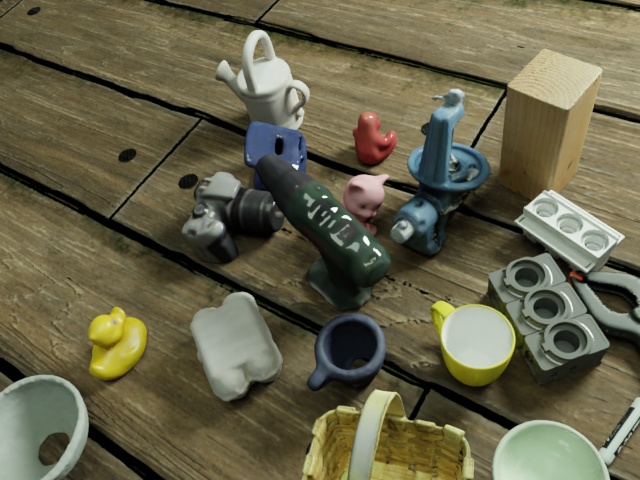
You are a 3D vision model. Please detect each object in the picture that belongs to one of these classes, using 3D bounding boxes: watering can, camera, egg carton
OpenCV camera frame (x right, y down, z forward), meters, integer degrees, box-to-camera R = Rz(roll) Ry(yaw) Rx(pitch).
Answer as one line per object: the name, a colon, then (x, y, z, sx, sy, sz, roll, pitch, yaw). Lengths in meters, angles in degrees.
watering can: (-0.106, -0.283, 1.030, 0.172, 0.194, 0.101, -6, 55, 9)
camera: (-0.136, -0.043, 0.929, 0.136, 0.101, 0.143, 8, 58, 18)
egg carton: (-0.121, 0.149, 0.813, 0.107, 0.069, 0.150, -28, 55, -7)

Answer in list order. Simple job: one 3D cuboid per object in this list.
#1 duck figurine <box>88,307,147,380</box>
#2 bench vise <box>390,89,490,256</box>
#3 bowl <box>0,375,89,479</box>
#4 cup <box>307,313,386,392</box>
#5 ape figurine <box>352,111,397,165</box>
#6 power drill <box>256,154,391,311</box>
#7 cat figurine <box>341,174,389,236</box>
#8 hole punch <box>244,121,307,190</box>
duck figurine: (-0.312, 0.149, 0.847, 0.077, 0.086, 0.105, 13, 60, 21)
bench vise: (0.175, -0.090, 0.816, 0.121, 0.220, 0.207, 10, 59, 19)
bowl: (-0.385, 0.276, 0.784, 0.167, 0.075, 0.167, -6, 55, 9)
cup: (0.036, 0.165, 0.751, 0.118, 0.095, 0.091, -42, 57, -16)
ape figurine: (0.088, -0.181, 0.978, 0.077, 0.092, 0.076, 30, 67, 29)
power drill: (0.007, 0.003, 0.798, 0.076, 0.209, 0.228, -41, 57, -15)
cat figurine: (0.047, -0.058, 0.887, 0.127, 0.118, 0.067, -7, 55, 9)
hole punch: (-0.075, -0.152, 0.996, 0.101, 0.091, 0.108, -6, 55, 9)
